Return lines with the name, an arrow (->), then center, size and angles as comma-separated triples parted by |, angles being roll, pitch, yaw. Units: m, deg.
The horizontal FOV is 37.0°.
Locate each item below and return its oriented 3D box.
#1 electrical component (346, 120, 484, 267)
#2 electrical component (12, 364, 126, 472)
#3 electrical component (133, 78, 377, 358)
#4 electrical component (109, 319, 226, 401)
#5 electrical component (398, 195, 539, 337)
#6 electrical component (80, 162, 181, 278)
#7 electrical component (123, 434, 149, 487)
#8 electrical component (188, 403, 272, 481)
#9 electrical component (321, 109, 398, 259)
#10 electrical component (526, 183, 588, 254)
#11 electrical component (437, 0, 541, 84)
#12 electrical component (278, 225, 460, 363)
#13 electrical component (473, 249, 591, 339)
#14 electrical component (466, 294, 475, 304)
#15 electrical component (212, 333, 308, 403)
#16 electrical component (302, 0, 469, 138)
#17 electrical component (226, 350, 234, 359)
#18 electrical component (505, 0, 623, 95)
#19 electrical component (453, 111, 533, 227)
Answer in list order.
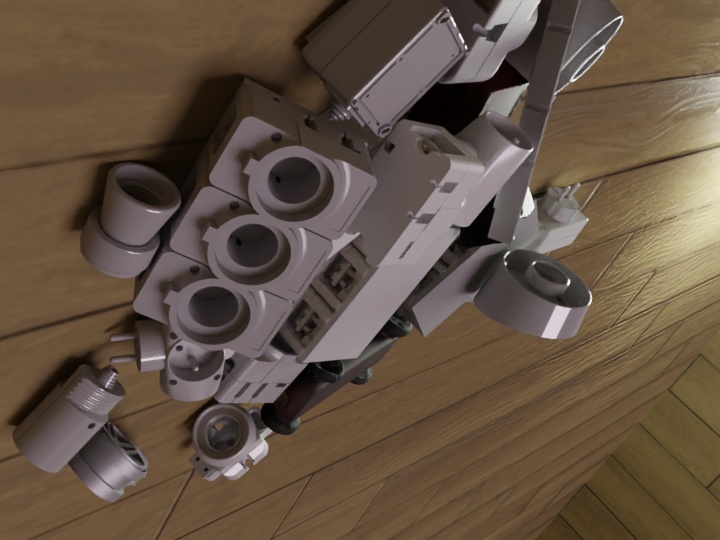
electrical component -> 0.034, -0.050, 0.720 | 0.089, 0.050, 0.056 | -54, 155, 22
electrical component -> -0.200, 0.098, 0.755 | 0.081, 0.043, 0.043 | -46, 157, 6
electrical component -> -0.067, -0.026, 0.664 | 0.089, 0.061, 0.150 | 24, 116, -22
electrical component -> -0.139, 0.053, 0.766 | 0.079, 0.044, 0.077 | -5, 122, -19
electrical component -> 0.090, -0.020, 1.002 | 0.150, 0.061, 0.089 | -41, 157, -6
electrical component -> -0.137, -0.029, 0.635 | 0.045, 0.045, 0.055 | -13, 143, -51
electrical component -> -0.194, 0.156, 0.873 | 0.040, 0.040, 0.046 | -39, 163, -9
electrical component -> -0.119, 0.151, 0.965 | 0.078, 0.058, 0.057 | -39, 160, -10
electrical component -> -0.019, -0.061, 0.757 | 0.113, 0.057, 0.078 | -38, 157, -12
electrical component -> 0.207, -0.062, 1.141 | 0.083, 0.047, 0.075 | -16, 145, -48
electrical component -> 0.081, -0.175, 0.727 | 0.059, 0.053, 0.095 | -15, 144, -49
electrical component -> 0.000, 0.000, 0.889 | 0.150, 0.061, 0.089 | -51, 156, 18
electrical component -> 0.161, 0.027, 0.998 | 0.099, 0.099, 0.064 | -15, 138, -49
electrical component -> 0.125, 0.006, 1.144 | 0.035, 0.035, 0.061 | -26, 149, -35
electrical component -> -0.089, 0.072, 0.883 | 0.055, 0.050, 0.089 | -48, 157, 13
electrical component -> 0.009, -0.134, 0.672 | 0.096, 0.061, 0.062 | -44, 158, 3
electrical component -> -0.114, 0.054, 0.823 | 0.040, 0.040, 0.078 | -14, 144, -50
electrical component -> 0.159, -0.186, 0.857 | 0.099, 0.064, 0.099 | -42, 171, -8
electrical component -> 0.073, -0.075, 0.775 | 0.079, 0.044, 0.077 | 7, 131, -44
